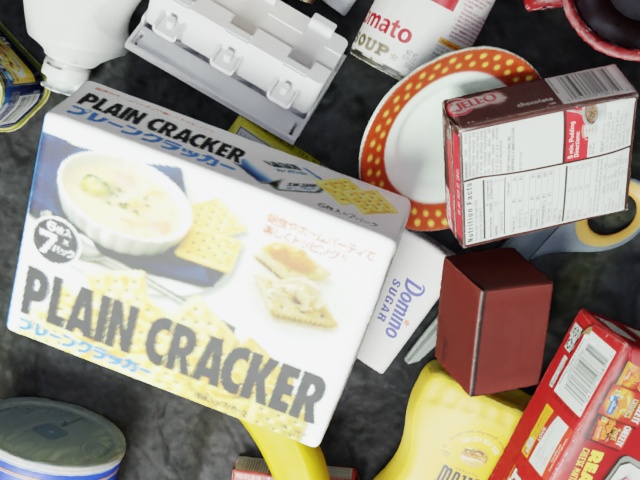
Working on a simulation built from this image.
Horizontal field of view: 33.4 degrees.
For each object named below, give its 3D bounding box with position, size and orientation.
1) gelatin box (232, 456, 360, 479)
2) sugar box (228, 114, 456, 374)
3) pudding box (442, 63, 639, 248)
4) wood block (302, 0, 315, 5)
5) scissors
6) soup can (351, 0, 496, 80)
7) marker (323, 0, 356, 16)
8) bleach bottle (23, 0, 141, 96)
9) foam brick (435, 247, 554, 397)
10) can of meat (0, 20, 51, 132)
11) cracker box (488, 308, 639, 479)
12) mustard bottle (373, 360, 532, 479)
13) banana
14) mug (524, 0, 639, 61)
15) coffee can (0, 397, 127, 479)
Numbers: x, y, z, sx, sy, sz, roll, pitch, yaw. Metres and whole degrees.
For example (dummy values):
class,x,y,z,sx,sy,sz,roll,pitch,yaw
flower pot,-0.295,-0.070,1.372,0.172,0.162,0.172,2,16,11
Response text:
class,x,y,z,sx,sy,sz,roll,pitch,yaw
gelatin box,-0.019,0.196,0.754,0.089,0.030,0.073,6,101,3
sugar box,-0.005,0.001,0.709,0.176,0.048,0.093,34,101,-6
pudding box,0.132,-0.050,0.647,0.113,0.039,0.090,-11,130,-5
wood block,0.017,-0.253,0.636,0.090,0.090,0.206,37,101,-3
scissors,0.145,0.017,0.715,0.096,0.016,0.202,27,101,-2
soup can,0.070,-0.148,0.662,0.068,0.068,0.102,27,102,-1
marker,0.044,-0.198,0.680,0.020,0.020,0.121,36,101,-3
bleach bottle,-0.120,-0.210,0.670,0.102,0.068,0.251,20,104,0
foam brick,0.109,0.051,0.678,0.051,0.053,0.078,-8,118,-19
can of meat,-0.232,-0.115,0.684,0.057,0.084,0.102,-41,95,10
cracker box,0.226,0.154,0.681,0.213,0.072,0.164,20,103,-19
mustard bottle,0.079,0.184,0.730,0.096,0.058,0.192,23,102,-6
banana,-0.045,0.128,0.724,0.069,0.037,0.198,-44,79,-2
mug,0.182,-0.153,0.642,0.117,0.081,0.093,-9,97,18
coffee can,-0.199,0.192,0.729,0.103,0.102,0.140,17,102,1
